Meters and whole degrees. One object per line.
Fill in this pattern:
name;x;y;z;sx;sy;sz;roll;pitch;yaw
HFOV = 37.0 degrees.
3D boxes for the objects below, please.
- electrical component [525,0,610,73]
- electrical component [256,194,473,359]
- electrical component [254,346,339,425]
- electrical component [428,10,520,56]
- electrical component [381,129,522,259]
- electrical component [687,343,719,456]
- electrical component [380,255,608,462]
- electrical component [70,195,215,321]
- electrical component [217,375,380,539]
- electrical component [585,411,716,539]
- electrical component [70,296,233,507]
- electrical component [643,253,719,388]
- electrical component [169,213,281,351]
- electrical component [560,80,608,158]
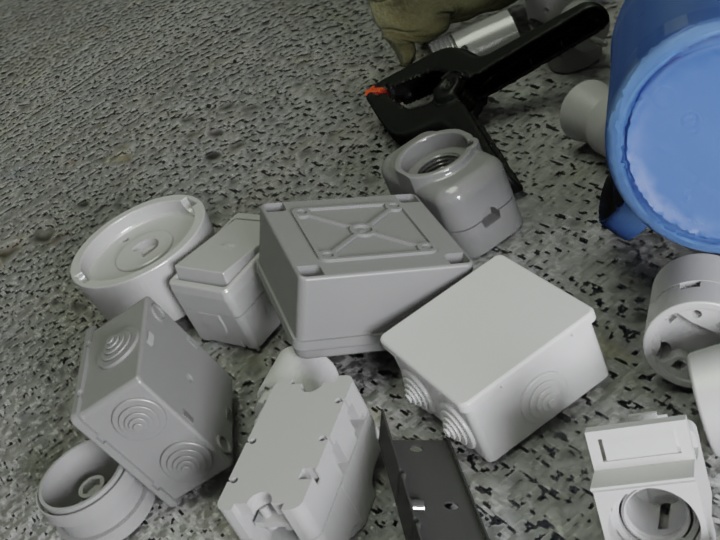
electrical component;0.168;-0.193;0.837;0.043;0.077;0.079;-30;33;-8
electrical component;0.000;0.000;0.661;0.109;0.056;0.108;-5;28;-17
electrical component;-0.042;0.079;0.627;0.040;0.040;0.078;-4;38;30
electrical component;0.093;-0.182;0.905;0.081;0.043;0.043;-23;32;5
electrical component;0.060;-0.056;0.733;0.054;0.059;0.095;-35;33;-14
electrical component;0.181;0.057;0.495;0.047;0.055;0.055;-17;33;21
electrical component;0.074;0.047;0.586;0.100;0.048;0.100;-34;33;-13
electrical component;-0.151;0.000;0.795;0.108;0.060;0.108;-18;33;12
electrical component;-0.027;0.108;0.563;0.050;0.055;0.089;-7;37;27
electrical component;0.128;0.097;0.461;0.042;0.081;0.064;-11;13;22
electrical component;-0.118;0.075;0.634;0.048;0.099;0.099;-33;30;14
electrical component;0.173;0.024;0.547;0.055;0.055;0.047;-10;32;24
electrical component;-0.075;-0.001;0.745;0.062;0.061;0.096;8;45;41
electrical component;0.170;-0.101;0.736;0.045;0.045;0.055;-31;33;-9
